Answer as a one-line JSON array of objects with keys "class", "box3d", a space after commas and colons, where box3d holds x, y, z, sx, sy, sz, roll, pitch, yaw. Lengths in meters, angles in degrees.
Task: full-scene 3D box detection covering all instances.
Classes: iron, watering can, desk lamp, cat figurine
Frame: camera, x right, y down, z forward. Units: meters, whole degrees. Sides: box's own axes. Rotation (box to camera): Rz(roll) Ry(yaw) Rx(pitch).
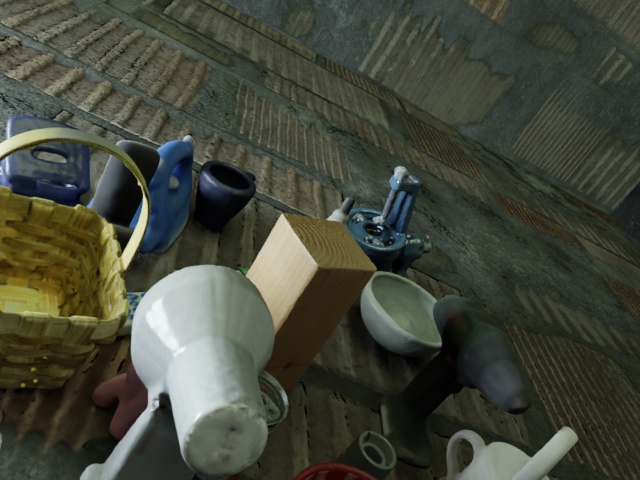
[{"class": "iron", "box3d": [-0.226, -0.088, 0.824, 0.119, 0.141, 0.258, 29, 26, -7]}, {"class": "watering can", "box3d": [0.216, 0.277, 0.620, 0.172, 0.194, 0.101, 37, 26, 10]}, {"class": "desk lamp", "box3d": [-0.108, 0.152, 0.456, 0.118, 0.213, 0.203, 20, 28, -24]}, {"class": "cat figurine", "box3d": [-0.146, 0.124, 0.572, 0.067, 0.117, 0.128, 44, 28, 22]}]

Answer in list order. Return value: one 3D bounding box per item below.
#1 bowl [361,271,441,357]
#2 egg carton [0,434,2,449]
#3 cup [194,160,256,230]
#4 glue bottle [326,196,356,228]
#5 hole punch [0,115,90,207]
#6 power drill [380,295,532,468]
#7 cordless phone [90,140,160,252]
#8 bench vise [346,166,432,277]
[{"class": "bowl", "box3d": [0.127, 0.130, 0.913, 0.168, 0.074, 0.167, 26, 27, -14]}, {"class": "egg carton", "box3d": [-0.281, 0.179, 0.383, 0.107, 0.069, 0.150, 17, 30, -29]}, {"class": "cup", "box3d": [-0.155, -0.068, 0.921, 0.091, 0.095, 0.118, 39, 27, 13]}, {"class": "glue bottle", "box3d": [0.008, 0.003, 0.889, 0.078, 0.173, 0.037, 38, 26, 12]}, {"class": "hole punch", "box3d": [-0.358, -0.099, 0.755, 0.109, 0.091, 0.101, 8, 35, -40]}, {"class": "power drill", "box3d": [0.161, 0.180, 0.712, 0.076, 0.208, 0.229, 25, 27, -14]}, {"class": "cordless phone", "box3d": [-0.272, -0.050, 0.656, 0.148, 0.185, 0.094, 14, 31, -33]}, {"class": "bench vise", "box3d": [0.127, -0.032, 1.030, 0.208, 0.219, 0.121, -2, 42, -49]}]
